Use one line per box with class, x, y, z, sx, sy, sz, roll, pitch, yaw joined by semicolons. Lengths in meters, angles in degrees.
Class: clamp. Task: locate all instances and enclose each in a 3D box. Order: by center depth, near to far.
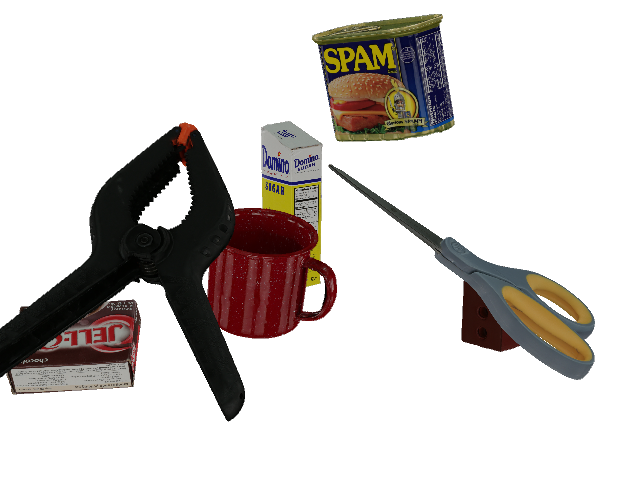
clamp;-0.099;0.016;0.671;0.165;0.209;0.036;14;-33;12

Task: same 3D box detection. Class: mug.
mug;-0.041;0.031;0.886;0.117;0.081;0.093;16;26;17

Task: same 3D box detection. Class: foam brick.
foam brick;0.182;0.069;1.105;0.053;0.078;0.051;12;19;42

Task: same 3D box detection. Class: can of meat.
can of meat;0.049;-0.122;0.812;0.102;0.084;0.057;4;22;42

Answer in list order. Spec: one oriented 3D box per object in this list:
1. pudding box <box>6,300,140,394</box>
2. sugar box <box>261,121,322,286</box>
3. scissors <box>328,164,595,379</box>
pudding box;-0.226;0.098;0.988;0.113;0.039;0.090;-5;33;-2
sugar box;-0.035;-0.041;1.243;0.048;0.176;0.093;-13;27;-22
scissors;0.099;0.011;0.679;0.202;0.016;0.096;44;30;22
